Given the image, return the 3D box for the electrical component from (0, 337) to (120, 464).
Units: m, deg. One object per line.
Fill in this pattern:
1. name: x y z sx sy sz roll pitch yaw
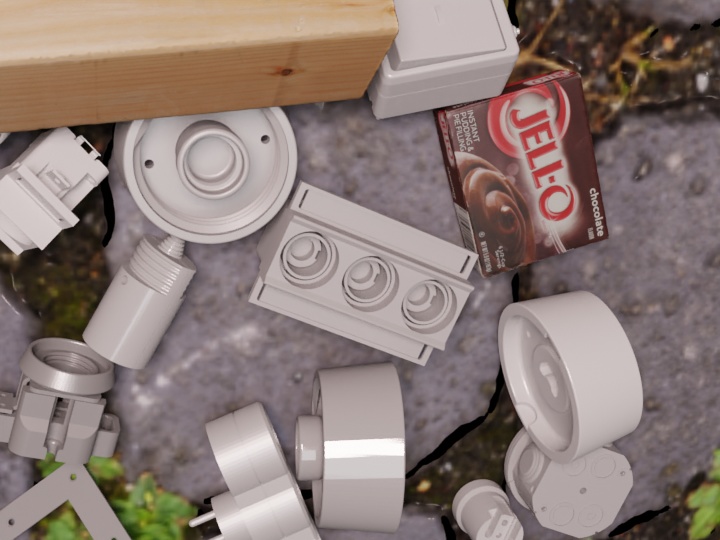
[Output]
1. electrical component: -0.181 0.077 0.651 0.078 0.058 0.057 13 106 -20

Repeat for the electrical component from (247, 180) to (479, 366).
1. electrical component: 0.000 0.000 0.666 0.121 0.063 0.078 21 101 -19

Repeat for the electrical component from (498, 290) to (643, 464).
1. electrical component: 0.141 0.065 0.700 0.060 0.108 0.108 -16 110 -15

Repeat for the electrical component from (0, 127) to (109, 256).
1. electrical component: -0.180 -0.046 0.604 0.042 0.081 0.063 48 63 -23

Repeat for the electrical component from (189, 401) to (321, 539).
1. electrical component: -0.074 0.159 0.705 0.074 0.052 0.138 -22 112 -6

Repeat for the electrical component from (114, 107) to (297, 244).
1. electrical component: -0.088 -0.067 0.625 0.108 0.060 0.108 -4 108 -12

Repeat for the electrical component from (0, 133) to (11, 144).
1. electrical component: -0.215 -0.092 0.594 0.055 0.047 0.055 -4 108 -12

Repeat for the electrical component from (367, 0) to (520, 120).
1. electrical component: 0.049 -0.135 0.624 0.096 0.061 0.061 -12 74 -9

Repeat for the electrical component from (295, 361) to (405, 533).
1. electrical component: -0.010 0.112 0.679 0.060 0.108 0.108 0 107 -7

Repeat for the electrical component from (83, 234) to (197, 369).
1. electrical component: -0.129 0.014 0.650 0.043 0.043 0.081 28 99 -20

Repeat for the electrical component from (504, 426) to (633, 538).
1. electrical component: 0.146 0.142 0.753 0.080 0.051 0.080 -4 108 -12

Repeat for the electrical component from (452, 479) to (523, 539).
1. electrical component: 0.090 0.175 0.753 0.040 0.046 0.040 -4 108 -12
